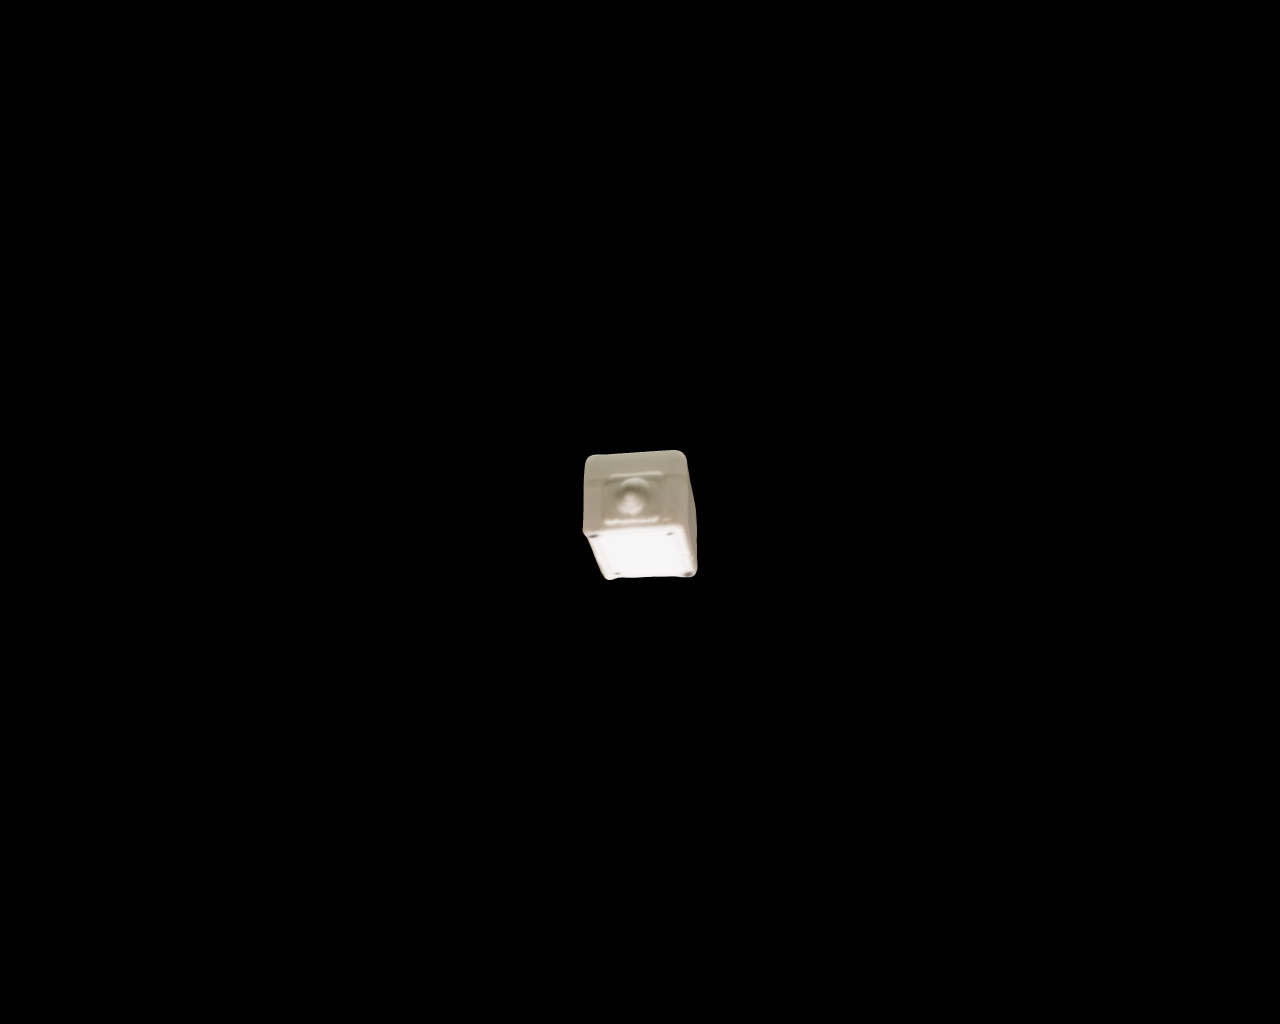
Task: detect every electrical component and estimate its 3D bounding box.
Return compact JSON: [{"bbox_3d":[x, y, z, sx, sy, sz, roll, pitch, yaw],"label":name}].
[{"bbox_3d":[0.001,-0.003,0.650,0.062,0.061,0.096,-3,-26,7],"label":"electrical component"}]
